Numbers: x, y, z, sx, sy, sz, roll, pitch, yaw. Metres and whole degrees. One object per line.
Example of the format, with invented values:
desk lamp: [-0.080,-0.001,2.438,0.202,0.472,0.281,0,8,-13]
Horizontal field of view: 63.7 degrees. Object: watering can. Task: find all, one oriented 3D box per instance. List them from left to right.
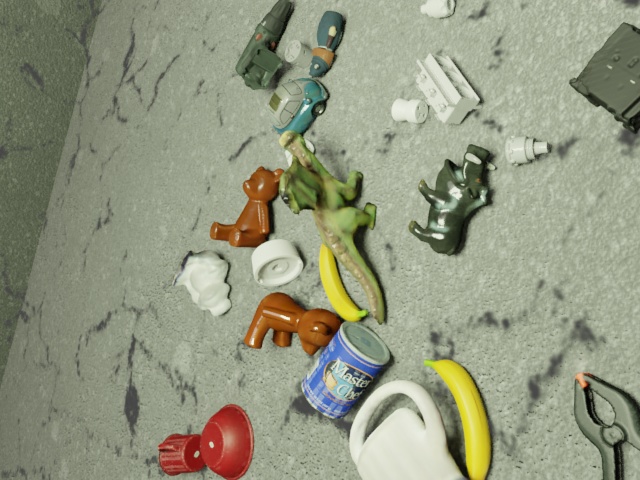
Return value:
watering can: [0.115,0.391,0.826,0.228,0.104,0.342,47,123,41]

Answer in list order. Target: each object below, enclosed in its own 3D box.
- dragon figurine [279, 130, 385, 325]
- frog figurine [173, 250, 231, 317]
dragon figurine: [0.003,-0.048,0.961,0.120,0.241,0.419,-36,54,27]
frog figurine: [-0.274,0.107,1.295,0.160,0.123,0.136,37,98,6]
